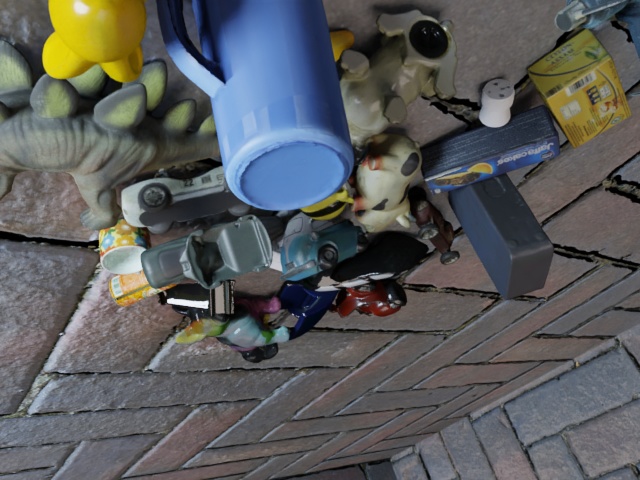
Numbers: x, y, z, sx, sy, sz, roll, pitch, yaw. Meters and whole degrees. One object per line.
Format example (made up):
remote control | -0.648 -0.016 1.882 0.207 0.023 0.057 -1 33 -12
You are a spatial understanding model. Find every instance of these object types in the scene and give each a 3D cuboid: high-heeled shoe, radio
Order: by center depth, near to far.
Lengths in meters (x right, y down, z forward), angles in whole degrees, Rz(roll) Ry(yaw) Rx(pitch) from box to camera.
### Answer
radio | 0.291 -0.030 0.888 0.073 0.230 0.131 -19 144 -3
high-heeled shoe | 0.087 0.055 1.058 0.249 0.086 0.145 -4 157 -28

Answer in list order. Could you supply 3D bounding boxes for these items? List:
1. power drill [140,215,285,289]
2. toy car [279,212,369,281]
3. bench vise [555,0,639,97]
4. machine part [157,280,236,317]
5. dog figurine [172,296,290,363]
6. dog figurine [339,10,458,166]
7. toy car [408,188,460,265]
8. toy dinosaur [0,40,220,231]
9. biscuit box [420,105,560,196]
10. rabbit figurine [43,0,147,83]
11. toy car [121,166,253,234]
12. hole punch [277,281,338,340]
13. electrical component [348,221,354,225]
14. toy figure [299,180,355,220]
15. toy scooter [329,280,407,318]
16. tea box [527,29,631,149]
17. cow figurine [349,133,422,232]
power drill | -0.131 0.006 0.752 0.232 0.085 0.207 -19 -168 -19
toy car | -0.002 -0.003 0.873 0.161 0.103 0.109 -26 -178 -39
bench vise | 0.391 -0.263 0.632 0.223 0.129 0.240 -40 116 -14
machine part | -0.217 0.096 0.938 0.139 0.039 0.084 5 118 0
dog figurine | -0.185 0.173 1.063 0.219 0.108 0.191 5 144 -27
dog figurine | 0.079 -0.184 0.684 0.172 0.121 0.190 -29 177 -16
toy car | 0.214 -0.022 0.986 0.053 0.089 0.202 -28 146 18
toy dinosaur | -0.245 -0.110 0.594 0.471 0.105 0.198 -8 144 -38
biscuit box | 0.259 -0.135 0.830 0.203 0.063 0.059 -17 151 19
rabbit figurine | -0.185 -0.198 0.423 0.122 0.173 0.162 -4 141 -30
toy car | -0.171 -0.061 0.751 0.202 0.056 0.073 -14 154 -15
hole punch | -0.023 0.141 1.115 0.116 0.092 0.142 -5 142 -29
electrical component | 0.020 -0.003 0.975 0.063 0.021 0.094 4 142 -32
toy figure | -0.023 -0.087 0.770 0.089 0.082 0.180 -24 154 28
toy scooter | 0.097 0.132 1.176 0.135 0.075 0.183 -37 141 26
tea box | 0.387 -0.218 0.798 0.098 0.068 0.169 -32 147 23
cow figurine | 0.105 -0.084 0.845 0.127 0.085 0.194 -2 144 -15
